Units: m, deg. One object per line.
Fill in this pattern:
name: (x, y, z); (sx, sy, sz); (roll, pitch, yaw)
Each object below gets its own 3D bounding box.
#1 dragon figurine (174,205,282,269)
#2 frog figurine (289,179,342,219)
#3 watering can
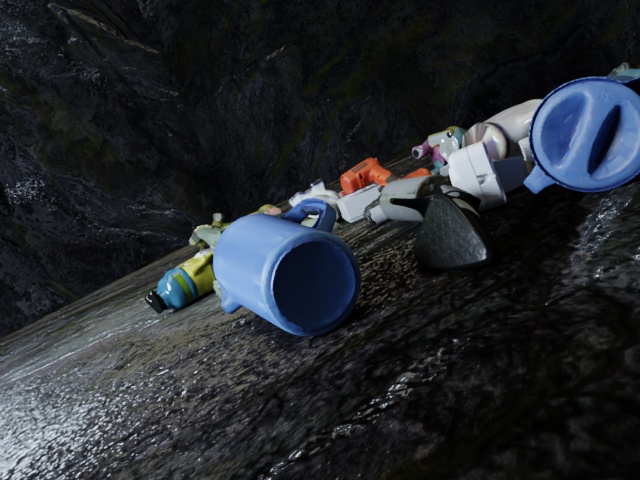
dragon figurine: (-0.277, 0.013, 1.504); (0.405, 0.123, 0.244); (-34, -8, 27)
frog figurine: (0.004, -0.067, 1.328); (0.138, 0.120, 0.162); (-17, 41, -16)
watering can: (0.405, -0.217, 1.114); (0.225, 0.104, 0.344); (-25, -5, -12)
